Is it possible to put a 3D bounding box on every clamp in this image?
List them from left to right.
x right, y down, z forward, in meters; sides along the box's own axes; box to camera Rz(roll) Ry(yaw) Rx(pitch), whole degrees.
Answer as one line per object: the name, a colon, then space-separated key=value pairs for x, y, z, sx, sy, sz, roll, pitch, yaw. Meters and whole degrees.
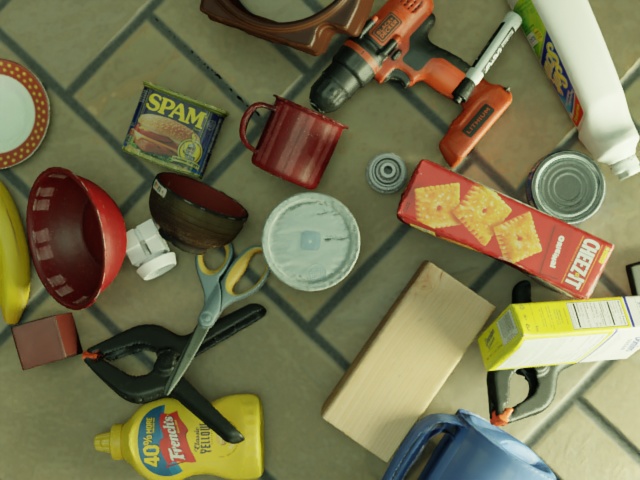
clamp: x=-0.164 y=0.134 z=1.214 sx=0.210 sy=0.036 sz=0.164 roll=10 pitch=63 yaw=14
clamp: x=0.246 y=0.139 z=1.186 sx=0.120 sy=0.039 sz=0.171 roll=25 pitch=67 yaw=4

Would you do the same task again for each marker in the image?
marker: x=0.182 y=-0.198 z=1.168 sx=0.020 sy=0.020 sz=0.121 roll=35 pitch=80 yaw=2

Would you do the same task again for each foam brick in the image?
foam brick: x=-0.309 y=0.114 z=1.213 sx=0.053 sy=0.078 sz=0.051 roll=-15 pitch=88 yaw=2

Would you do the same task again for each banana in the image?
banana: x=-0.370 y=-0.003 z=1.236 sx=0.070 sy=0.037 sz=0.198 roll=-24 pitch=86 yaw=38

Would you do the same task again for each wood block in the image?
wood block: x=0.096 y=0.132 z=1.190 sx=0.091 sy=0.090 sz=0.206 roll=34 pitch=91 yaw=2

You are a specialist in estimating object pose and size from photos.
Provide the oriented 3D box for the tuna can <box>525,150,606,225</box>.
tuna can: x=0.278 y=-0.059 z=1.210 sx=0.086 sy=0.034 sz=0.086 roll=0 pitch=90 yaw=2

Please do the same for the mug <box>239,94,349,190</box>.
mug: x=-0.036 y=-0.112 z=1.191 sx=0.117 sy=0.093 sz=0.081 roll=21 pitch=96 yaw=-26

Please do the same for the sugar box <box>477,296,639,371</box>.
sugar box: x=0.268 y=0.098 z=1.137 sx=0.176 sy=0.093 sz=0.048 roll=-4 pitch=63 yaw=-20

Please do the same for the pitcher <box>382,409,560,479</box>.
pitcher: x=0.136 y=0.312 z=1.170 sx=0.149 sy=0.144 sz=0.243 roll=35 pitch=95 yaw=25

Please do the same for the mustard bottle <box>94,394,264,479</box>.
mustard bottle: x=-0.161 y=0.227 z=1.216 sx=0.191 sy=0.058 sz=0.096 roll=-3 pitch=81 yaw=3

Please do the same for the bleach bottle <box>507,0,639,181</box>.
bleach bottle: x=0.289 y=-0.185 z=1.175 sx=0.068 sy=0.102 sz=0.251 roll=-25 pitch=88 yaw=-5

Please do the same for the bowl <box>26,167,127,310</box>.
bowl: x=-0.265 y=-0.005 z=1.198 sx=0.162 sy=0.055 sz=0.162 roll=13 pitch=109 yaw=43

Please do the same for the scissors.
scissors: x=-0.138 y=0.072 z=1.208 sx=0.096 sy=0.016 sz=0.201 roll=40 pitch=73 yaw=12

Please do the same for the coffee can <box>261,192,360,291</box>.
coffee can: x=-0.008 y=0.001 z=1.168 sx=0.103 sy=0.140 sz=0.103 roll=0 pitch=90 yaw=2

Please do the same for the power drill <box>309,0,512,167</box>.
power drill: x=0.106 y=-0.170 z=1.200 sx=0.187 sy=0.057 sz=0.184 roll=42 pitch=87 yaw=1

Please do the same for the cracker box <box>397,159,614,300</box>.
cracker box: x=0.189 y=-0.011 z=1.149 sx=0.213 sy=0.164 sz=0.072 roll=25 pitch=93 yaw=2

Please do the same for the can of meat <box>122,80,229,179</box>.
can of meat: x=-0.166 y=-0.125 z=1.217 sx=0.102 sy=0.057 sz=0.084 roll=21 pitch=93 yaw=2
